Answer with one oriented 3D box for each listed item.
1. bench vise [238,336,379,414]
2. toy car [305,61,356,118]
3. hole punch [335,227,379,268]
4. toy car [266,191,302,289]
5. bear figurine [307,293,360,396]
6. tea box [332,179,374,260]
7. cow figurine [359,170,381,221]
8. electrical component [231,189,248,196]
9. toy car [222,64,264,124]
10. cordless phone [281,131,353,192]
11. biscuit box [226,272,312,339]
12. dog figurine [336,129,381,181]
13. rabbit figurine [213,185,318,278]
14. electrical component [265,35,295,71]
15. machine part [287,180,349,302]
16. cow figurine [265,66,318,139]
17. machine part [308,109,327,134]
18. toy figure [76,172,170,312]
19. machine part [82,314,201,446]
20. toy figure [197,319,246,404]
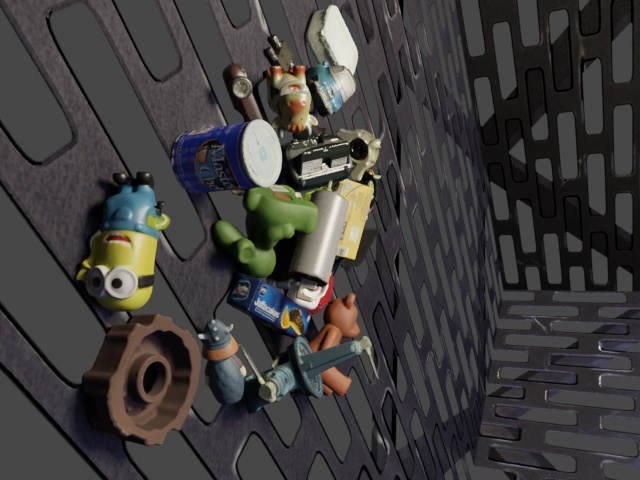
[{"bbox_3d":[-0.023,0.231,0.978,0.223,0.241,0.129,45,24,-70],"label":"bench vise"},{"bbox_3d":[0.026,-0.340,1.184,0.109,0.103,0.162,61,8,-22],"label":"toy car"},{"bbox_3d":[0.069,0.003,1.324,0.142,0.092,0.115,-3,121,-65],"label":"hole punch"},{"bbox_3d":[-0.070,-0.005,1.049,0.056,0.074,0.201,68,22,-86],"label":"toy car"},{"bbox_3d":[0.037,0.220,1.161,0.132,0.120,0.196,43,62,-5],"label":"bear figurine"},{"bbox_3d":[0.046,-0.050,1.204,0.098,0.068,0.169,16,90,-33],"label":"tea box"},{"bbox_3d":[0.112,-0.134,1.366,0.098,0.068,0.167,120,-13,-46],"label":"cow figurine"},{"bbox_3d":[-0.142,-0.128,0.958,0.102,0.045,0.078,60,30,-42],"label":"electrical component"},{"bbox_3d":[-0.123,-0.219,0.972,0.089,0.053,0.201,-121,-173,-54],"label":"toy car"},{"bbox_3d":[-0.032,-0.183,1.091,0.146,0.184,0.088,-17,130,-24],"label":"cordless phone"},{"bbox_3d":[-0.091,0.129,1.009,0.202,0.059,0.063,43,65,-52],"label":"biscuit box"},{"bbox_3d":[0.099,-0.218,1.290,0.190,0.173,0.121,-31,116,-54],"label":"dog figurine"},{"bbox_3d":[-0.099,-0.003,0.947,0.159,0.121,0.170,-5,121,-49],"label":"rabbit figurine"},{"bbox_3d":[-0.080,-0.375,1.113,0.094,0.021,0.063,48,48,-52],"label":"electrical component"},{"bbox_3d":[-0.002,-0.003,1.002,0.079,0.079,0.243,43,58,-53],"label":"machine part"},{"bbox_3d":[-0.059,-0.262,1.013,0.195,0.085,0.127,-126,-150,-71],"label":"cow figurine"},{"bbox_3d":[-0.031,-0.277,1.186,0.138,0.039,0.084,49,38,-47],"label":"machine part"},{"bbox_3d":[-0.250,0.004,0.709,0.089,0.082,0.180,30,60,-55],"label":"toy figure"},{"bbox_3d":[-0.240,0.190,0.741,0.179,0.056,0.179,8,81,-63],"label":"machine part"},{"bbox_3d":[-0.163,0.195,0.881,0.064,0.058,0.154,-23,113,-38],"label":"toy figure"}]
